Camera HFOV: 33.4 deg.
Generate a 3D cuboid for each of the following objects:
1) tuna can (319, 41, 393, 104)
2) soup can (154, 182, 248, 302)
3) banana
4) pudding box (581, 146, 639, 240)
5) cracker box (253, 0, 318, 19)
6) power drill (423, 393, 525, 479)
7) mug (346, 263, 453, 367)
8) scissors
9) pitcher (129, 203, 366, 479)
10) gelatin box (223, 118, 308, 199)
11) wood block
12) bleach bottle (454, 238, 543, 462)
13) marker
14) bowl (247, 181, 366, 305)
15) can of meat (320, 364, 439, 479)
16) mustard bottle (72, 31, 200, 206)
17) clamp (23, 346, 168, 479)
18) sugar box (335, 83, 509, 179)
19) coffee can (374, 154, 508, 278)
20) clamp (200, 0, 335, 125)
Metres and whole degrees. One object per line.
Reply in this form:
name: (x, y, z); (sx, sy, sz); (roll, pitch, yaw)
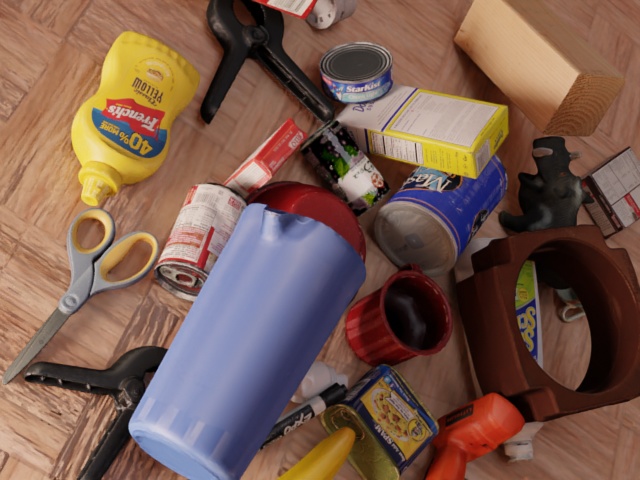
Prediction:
tuna can: (0.043, -0.194, 1.240); (0.086, 0.034, 0.086); (-4, 42, 4)
soup can: (-0.116, 0.002, 1.059); (0.068, 0.069, 0.102); (31, 56, -18)
banana: (-0.041, 0.238, 1.008); (0.197, 0.070, 0.037); (-17, 40, -39)
pudding box: (0.403, -0.065, 1.441); (0.113, 0.039, 0.090); (-30, 87, -40)
cracker box: (-0.083, -0.368, 1.213); (0.164, 0.072, 0.214); (14, 49, -28)
power drill: (0.142, 0.239, 1.060); (0.057, 0.185, 0.187); (46, 43, -9)
mug: (0.083, 0.079, 1.143); (0.093, 0.082, 0.117); (25, 58, -22)
scissors: (-0.240, 0.041, 0.995); (0.201, 0.016, 0.096); (-37, 81, -30)
pitcher: (-0.064, 0.102, 0.973); (0.149, 0.145, 0.242); (38, 65, -17)
gelatin box: (-0.059, -0.079, 1.117); (0.030, 0.089, 0.073); (45, 53, -8)
wood block: (0.272, -0.228, 1.341); (0.090, 0.091, 0.206); (-2, 42, -35)
bleach bottle: (0.216, 0.126, 1.222); (0.102, 0.068, 0.251); (4, 70, -30)
marker: (-0.025, 0.175, 1.045); (0.121, 0.020, 0.020); (-29, 86, -16)
bowl: (-0.007, 0.001, 1.137); (0.161, 0.055, 0.162); (14, 63, -28)
can of meat: (0.064, 0.190, 1.099); (0.083, 0.058, 0.102); (-38, 92, -39)
mustard bottle: (-0.194, -0.114, 1.067); (0.096, 0.058, 0.191); (31, 56, -19)
clamp: (-0.184, 0.137, 0.975); (0.171, 0.039, 0.120); (-32, 94, -41)
sugar box: (0.115, -0.128, 1.212); (0.093, 0.176, 0.048); (-50, 142, -36)
coffee can: (0.139, -0.040, 1.219); (0.103, 0.103, 0.140); (47, 52, -7)
clamp: (-0.084, -0.217, 1.195); (0.164, 0.036, 0.210); (-11, 74, -35)
